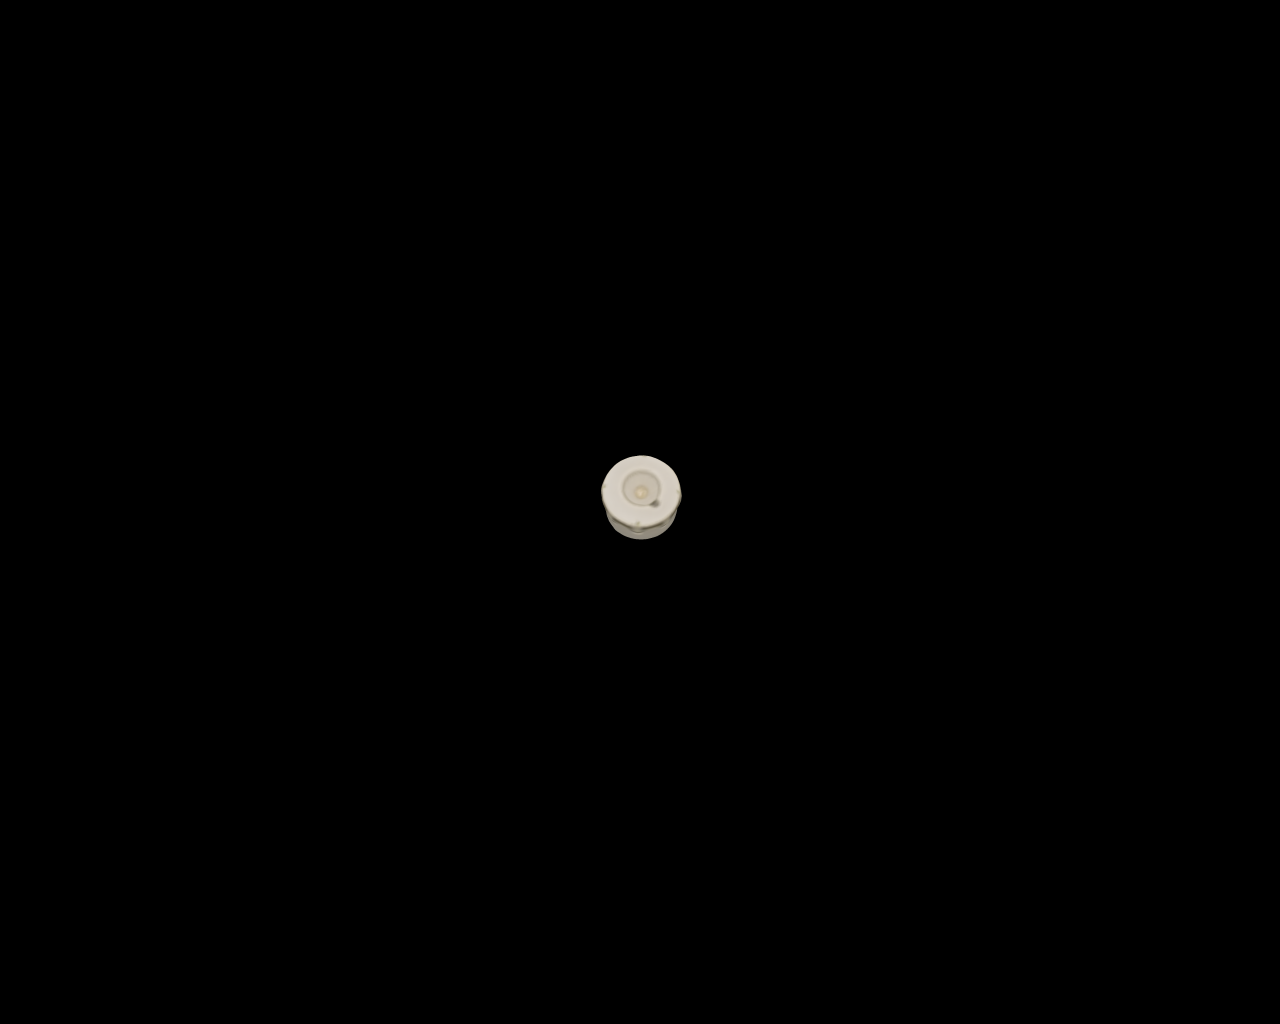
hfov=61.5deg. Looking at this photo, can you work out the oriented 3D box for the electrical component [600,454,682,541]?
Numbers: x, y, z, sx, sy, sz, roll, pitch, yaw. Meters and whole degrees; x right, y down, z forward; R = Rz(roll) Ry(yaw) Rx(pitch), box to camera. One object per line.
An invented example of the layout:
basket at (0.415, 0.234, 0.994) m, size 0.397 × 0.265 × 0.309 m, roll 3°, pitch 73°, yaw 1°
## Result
electrical component at (0.001, -0.003, 0.650) m, size 0.048 × 0.048 × 0.062 m, roll 0°, pitch -23°, yaw 0°
